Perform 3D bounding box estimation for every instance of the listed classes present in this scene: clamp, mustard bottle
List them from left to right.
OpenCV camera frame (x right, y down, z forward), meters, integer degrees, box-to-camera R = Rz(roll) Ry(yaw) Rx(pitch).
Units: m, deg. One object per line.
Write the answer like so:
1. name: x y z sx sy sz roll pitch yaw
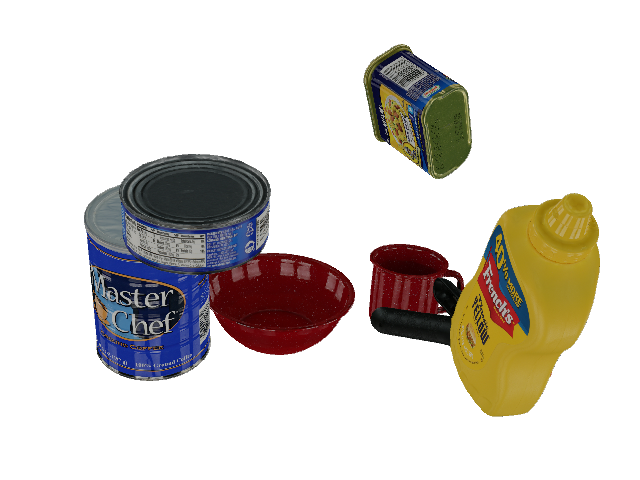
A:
1. clamp: 0.146 0.080 1.007 0.172 0.039 0.120 20 33 25
2. mustard bottle: 0.136 0.033 0.697 0.058 0.096 0.192 -2 -34 -12

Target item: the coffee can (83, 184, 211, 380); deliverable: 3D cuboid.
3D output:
1. coffee can: -0.146 0.034 0.916 0.103 0.140 0.103 2 35 -2

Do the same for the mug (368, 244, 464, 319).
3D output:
1. mug: 0.113 0.060 1.269 0.117 0.081 0.093 1 23 -8

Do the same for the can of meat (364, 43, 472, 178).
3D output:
1. can of meat: 0.092 -0.117 0.985 0.057 0.102 0.084 -34 50 -17

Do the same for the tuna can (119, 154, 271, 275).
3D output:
1. tuna can: -0.071 -0.016 0.613 0.086 0.034 0.086 2 31 -1

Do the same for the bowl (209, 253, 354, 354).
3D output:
1. bowl: -0.046 0.074 1.132 0.162 0.055 0.162 3 28 -2
